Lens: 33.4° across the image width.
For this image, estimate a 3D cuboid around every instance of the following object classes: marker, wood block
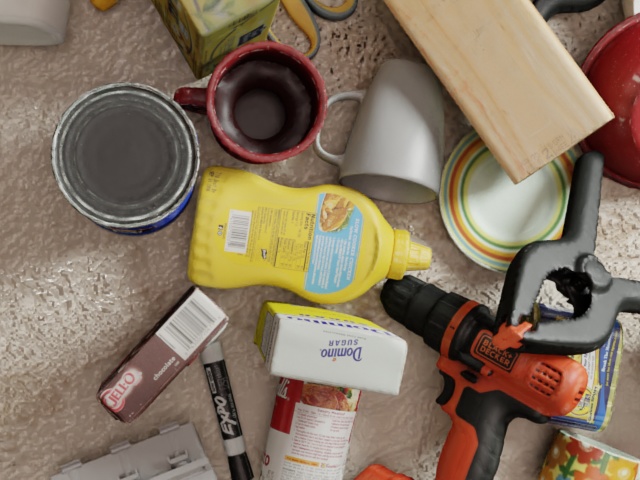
[{"bbox_3d":[-0.076,0.143,0.869,0.020,0.020,0.121,-14,91,-8],"label":"marker"},{"bbox_3d":[0.135,-0.154,0.843,0.090,0.090,0.206,-36,85,17],"label":"wood block"}]

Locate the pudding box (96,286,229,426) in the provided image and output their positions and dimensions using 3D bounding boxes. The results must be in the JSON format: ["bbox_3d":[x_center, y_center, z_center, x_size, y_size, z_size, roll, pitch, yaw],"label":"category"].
[{"bbox_3d":[-0.123,0.087,0.829,0.039,0.090,0.113,45,83,-6],"label":"pudding box"}]

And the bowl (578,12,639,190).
[{"bbox_3d":[0.293,-0.109,0.879,0.162,0.055,0.162,0,111,-1],"label":"bowl"}]

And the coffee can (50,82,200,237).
[{"bbox_3d":[-0.143,-0.056,0.804,0.102,0.140,0.103,0,88,-8],"label":"coffee can"}]

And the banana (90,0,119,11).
[{"bbox_3d":[-0.155,-0.285,0.865,0.070,0.037,0.198,-4,85,21],"label":"banana"}]

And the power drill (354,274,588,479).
[{"bbox_3d":[0.094,0.138,0.850,0.185,0.057,0.188,29,95,30],"label":"power drill"}]

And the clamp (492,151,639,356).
[{"bbox_3d":[0.203,0.021,0.834,0.209,0.036,0.164,-22,74,-33],"label":"clamp"}]

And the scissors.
[{"bbox_3d":[-0.039,-0.247,0.887,0.096,0.016,0.202,-26,92,-9],"label":"scissors"}]

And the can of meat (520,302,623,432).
[{"bbox_3d":[0.199,0.105,0.889,0.084,0.057,0.102,12,88,-9],"label":"can of meat"}]

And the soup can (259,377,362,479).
[{"bbox_3d":[-0.007,0.155,0.854,0.068,0.068,0.102,12,87,-7],"label":"soup can"}]

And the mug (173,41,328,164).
[{"bbox_3d":[-0.058,-0.105,0.847,0.117,0.081,0.093,3,88,-8],"label":"mug"}]

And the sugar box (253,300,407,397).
[{"bbox_3d":[0.003,0.077,0.802,0.093,0.176,0.048,11,87,-7],"label":"sugar box"}]

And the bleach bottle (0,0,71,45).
[{"bbox_3d":[-0.235,-0.283,0.837,0.102,0.068,0.251,4,83,11],"label":"bleach bottle"}]

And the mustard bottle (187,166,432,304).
[{"bbox_3d":[-0.006,0.001,0.856,0.191,0.058,0.096,9,93,-3],"label":"mustard bottle"}]

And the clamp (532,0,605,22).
[{"bbox_3d":[0.194,-0.213,0.907,0.171,0.039,0.120,-15,95,-2],"label":"clamp"}]
